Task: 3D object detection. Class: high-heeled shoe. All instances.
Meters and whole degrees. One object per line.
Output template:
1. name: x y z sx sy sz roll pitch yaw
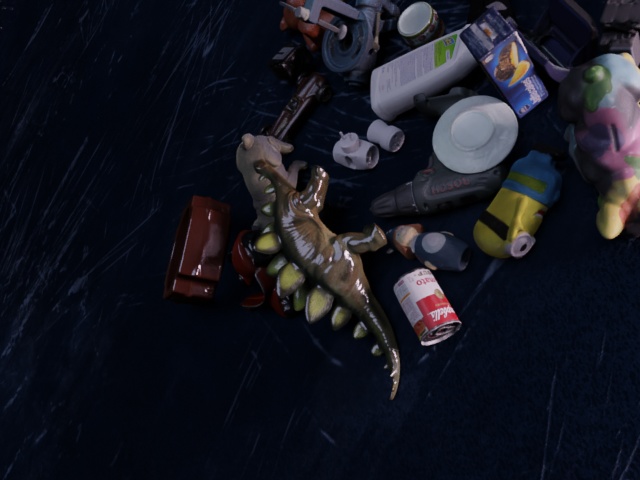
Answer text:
1. high-heeled shoe: 0.320 -0.407 0.937 0.145 0.086 0.249 -28 78 -20

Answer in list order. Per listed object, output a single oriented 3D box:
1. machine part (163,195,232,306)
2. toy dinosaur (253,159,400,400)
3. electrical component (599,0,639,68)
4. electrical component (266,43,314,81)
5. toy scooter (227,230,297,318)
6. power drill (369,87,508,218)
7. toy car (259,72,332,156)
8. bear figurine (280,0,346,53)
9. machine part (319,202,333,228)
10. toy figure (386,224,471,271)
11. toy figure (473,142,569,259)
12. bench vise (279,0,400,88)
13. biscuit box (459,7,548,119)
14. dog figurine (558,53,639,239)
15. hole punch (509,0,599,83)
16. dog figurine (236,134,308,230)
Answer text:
1. machine part: -0.245 0.026 1.076 0.201 0.087 0.201 151 129 -63
2. toy dinosaur: 0.015 0.037 0.910 0.198 0.105 0.472 -40 72 -2
3. electrical component: 0.447 -0.310 0.765 0.058 0.114 0.134 15 82 41
4. electrical component: -0.073 -0.387 1.165 0.075 0.047 0.119 -46 35 -6
5. toy scooter: -0.119 0.074 1.015 0.135 0.075 0.183 -28 94 43
6. power drill: 0.191 -0.144 0.901 0.232 0.086 0.207 -5 67 31
7. toy car: -0.057 -0.265 1.131 0.202 0.053 0.089 -51 56 7
8. bear figurine: -0.022 -0.483 1.140 0.120 0.131 0.196 -48 60 6
9. machine part: -0.002 -0.003 1.006 0.084 0.039 0.139 -4 72 38
10. toy figure: 0.169 0.007 0.877 0.155 0.057 0.064 20 43 38
11. toy figure: 0.298 -0.056 0.797 0.089 0.082 0.180 30 99 56
12. bench vise: 0.051 -0.410 1.002 0.129 0.240 0.223 31 110 41
13. biscuit box: 0.280 -0.257 0.802 0.059 0.202 0.063 -38 58 22
14. dog figurine: 0.389 -0.108 0.700 0.109 0.191 0.219 -14 50 23
15. hole punch: 0.354 -0.295 0.820 0.092 0.115 0.142 -36 58 11
16. dog figurine: -0.110 -0.087 1.031 0.121 0.172 0.190 -13 59 42
